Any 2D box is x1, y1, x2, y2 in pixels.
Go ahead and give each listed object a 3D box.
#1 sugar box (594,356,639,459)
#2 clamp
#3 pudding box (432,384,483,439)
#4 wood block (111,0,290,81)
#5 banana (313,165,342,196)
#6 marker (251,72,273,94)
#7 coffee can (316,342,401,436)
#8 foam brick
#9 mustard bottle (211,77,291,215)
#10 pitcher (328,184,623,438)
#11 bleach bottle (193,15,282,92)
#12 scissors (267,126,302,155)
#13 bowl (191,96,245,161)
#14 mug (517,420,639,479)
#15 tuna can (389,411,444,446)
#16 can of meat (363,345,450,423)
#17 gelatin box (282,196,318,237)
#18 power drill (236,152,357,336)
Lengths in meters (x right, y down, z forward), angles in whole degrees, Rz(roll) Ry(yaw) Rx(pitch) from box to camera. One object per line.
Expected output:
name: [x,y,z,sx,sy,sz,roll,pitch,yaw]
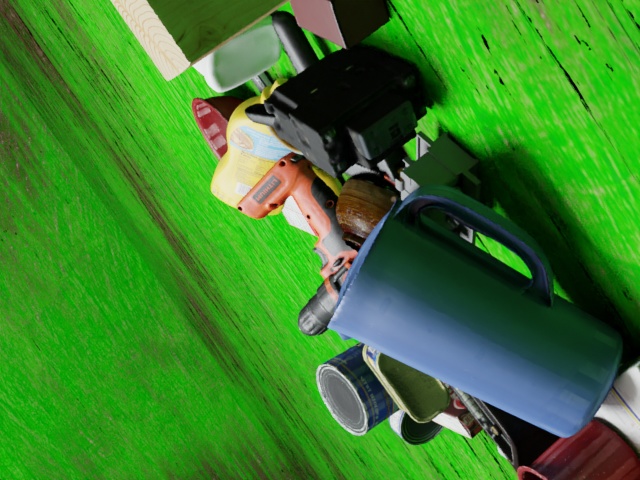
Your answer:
sugar box: [0.291,0.154,0.946,0.093,0.048,0.176,51,162,10]
clamp: [0.006,-0.124,1.130,0.210,0.036,0.165,44,148,6]
pudding box: [0.175,0.181,1.249,0.039,0.090,0.114,56,165,-12]
wood block: [-0.053,-0.221,0.829,0.091,0.206,0.090,56,165,-11]
banana: [0.019,-0.031,1.350,0.198,0.037,0.070,78,173,-52]
marker: [-0.089,-0.218,1.280,0.121,0.020,0.020,55,164,-5]
coffee can: [0.081,0.171,1.365,0.103,0.140,0.103,41,146,35]
foam brick: [0.014,-0.212,0.941,0.078,0.053,0.051,37,158,46]
mustard bottle: [-0.067,-0.117,1.285,0.096,0.058,0.192,19,135,-3]
pitcher: [0.142,0.066,0.941,0.243,0.145,0.149,28,168,3]
bleach bottle: [-0.153,-0.261,1.216,0.251,0.102,0.068,39,150,38]
scissors: [0.028,-0.106,1.178,0.202,0.016,0.096,28,130,18]
bowl: [-0.102,-0.136,1.423,0.162,0.055,0.162,48,163,19]
mug: [0.247,0.228,0.985,0.093,0.081,0.117,31,154,52]
tuna can: [0.138,0.241,1.489,0.034,0.086,0.086,36,157,51]
can of meat: [0.098,0.153,1.206,0.102,0.057,0.084,54,177,-4]
gelatin box: [-0.028,-0.049,1.447,0.089,0.030,0.073,26,150,59]
power drill: [-0.008,0.002,1.256,0.187,0.185,0.057,46,-154,3]
